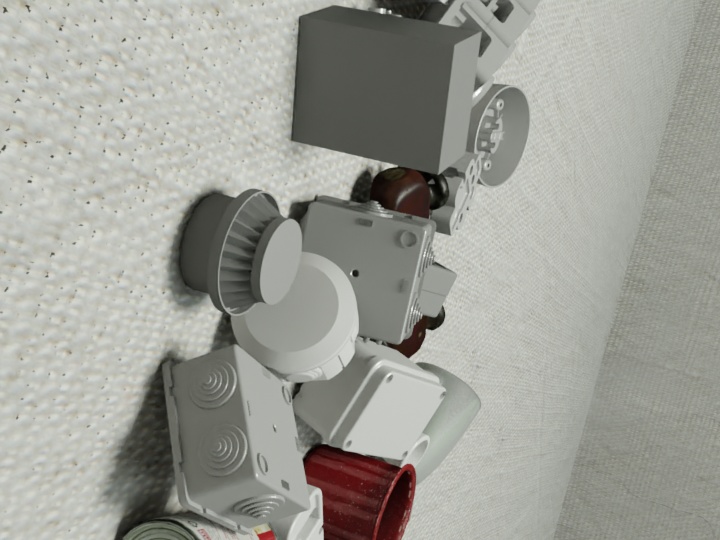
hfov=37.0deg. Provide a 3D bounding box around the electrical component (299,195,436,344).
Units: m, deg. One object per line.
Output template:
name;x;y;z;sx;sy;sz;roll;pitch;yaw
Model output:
electrical component;0.000;0.000;0.753;0.048;0.100;0.099;-35;138;-80

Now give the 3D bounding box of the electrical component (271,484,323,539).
electrical component;-0.064;0.193;0.774;0.053;0.059;0.095;-52;150;-47

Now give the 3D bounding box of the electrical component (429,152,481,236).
electrical component;0.065;-0.071;0.935;0.058;0.057;0.078;76;34;-55

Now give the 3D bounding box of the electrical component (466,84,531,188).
electrical component;0.118;-0.130;1.024;0.099;0.064;0.099;15;90;-70

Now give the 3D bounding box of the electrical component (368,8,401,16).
electrical component;0.010;-0.150;0.755;0.044;0.044;0.065;-33;130;-62

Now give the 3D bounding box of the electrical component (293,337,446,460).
electrical component;0.009;0.102;0.853;0.078;0.057;0.113;-58;148;4

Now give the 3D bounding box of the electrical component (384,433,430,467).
electrical component;0.025;0.150;0.973;0.044;0.065;0.044;-42;153;-28

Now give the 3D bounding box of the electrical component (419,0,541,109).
electrical component;0.079;-0.176;0.825;0.089;0.062;0.150;-33;-162;46

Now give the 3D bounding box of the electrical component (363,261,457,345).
electrical component;0.025;0.022;0.818;0.066;0.047;0.076;16;103;-56

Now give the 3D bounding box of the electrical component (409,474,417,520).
electrical component;0.017;0.204;0.992;0.044;0.065;0.044;10;90;-88

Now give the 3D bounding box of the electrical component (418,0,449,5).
electrical component;0.027;-0.237;0.706;0.150;0.062;0.089;-2;106;-69

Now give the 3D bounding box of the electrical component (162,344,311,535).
electrical component;-0.071;0.100;0.637;0.099;0.048;0.099;52;22;-59

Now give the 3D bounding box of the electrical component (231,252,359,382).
electrical component;-0.040;0.033;0.697;0.051;0.080;0.080;72;38;-66
